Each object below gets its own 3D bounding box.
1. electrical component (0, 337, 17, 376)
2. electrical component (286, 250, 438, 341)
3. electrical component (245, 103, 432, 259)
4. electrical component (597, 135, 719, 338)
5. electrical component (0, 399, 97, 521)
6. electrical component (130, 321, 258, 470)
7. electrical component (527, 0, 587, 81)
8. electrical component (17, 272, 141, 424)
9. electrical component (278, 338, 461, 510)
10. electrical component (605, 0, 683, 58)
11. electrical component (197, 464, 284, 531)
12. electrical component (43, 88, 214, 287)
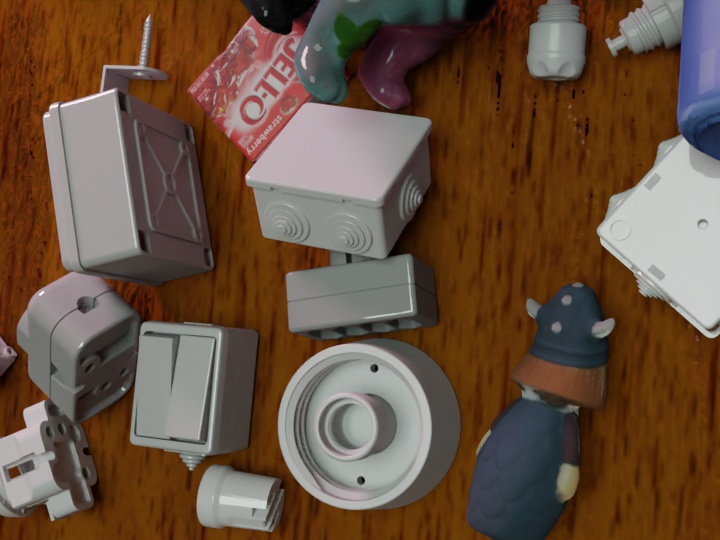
[{"bbox_3d":[-0.301,0.059,0.771,0.061,0.062,0.096,-46,72,11],"label":"electrical component"},{"bbox_3d":[0.000,0.000,0.674,0.083,0.047,0.075,-9,76,19],"label":"electrical component"},{"bbox_3d":[-0.009,-0.055,0.660,0.100,0.099,0.048,11,133,21],"label":"electrical component"},{"bbox_3d":[0.194,-0.023,0.604,0.100,0.048,0.099,44,100,18],"label":"electrical component"},{"bbox_3d":[-0.223,0.136,0.738,0.057,0.058,0.078,-23,78,14],"label":"electrical component"},{"bbox_3d":[-0.110,0.082,0.699,0.062,0.061,0.096,4,86,21],"label":"electrical component"},{"bbox_3d":[0.119,-0.146,0.647,0.035,0.035,0.061,4,94,21],"label":"electrical component"},{"bbox_3d":[-0.187,0.048,0.715,0.059,0.054,0.095,40,141,19],"label":"electrical component"},{"bbox_3d":[0.002,0.095,0.657,0.108,0.060,0.108,-2,84,20],"label":"electrical component"},{"bbox_3d":[0.181,-0.148,0.625,0.078,0.040,0.040,-27,76,16],"label":"electrical component"},{"bbox_3d":[-0.076,0.148,0.693,0.046,0.040,0.040,5,87,16],"label":"electrical component"},{"bbox_3d":[-0.148,-0.050,0.701,0.056,0.109,0.108,-13,81,16],"label":"electrical component"}]
